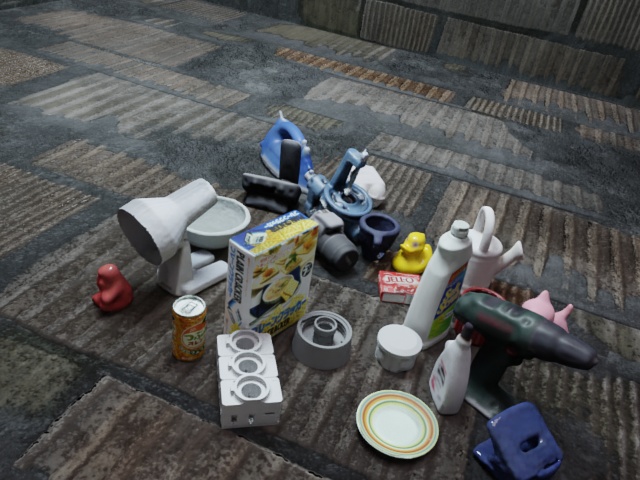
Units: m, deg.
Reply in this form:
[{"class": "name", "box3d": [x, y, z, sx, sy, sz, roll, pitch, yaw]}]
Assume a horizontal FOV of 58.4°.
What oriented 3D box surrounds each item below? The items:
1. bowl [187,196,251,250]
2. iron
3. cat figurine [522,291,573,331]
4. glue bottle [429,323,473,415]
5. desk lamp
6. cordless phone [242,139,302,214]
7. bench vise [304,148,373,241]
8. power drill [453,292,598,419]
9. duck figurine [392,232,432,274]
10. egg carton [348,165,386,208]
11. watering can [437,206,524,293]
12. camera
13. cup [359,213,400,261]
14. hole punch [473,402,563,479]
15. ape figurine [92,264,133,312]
[{"class": "bowl", "box3d": [-0.237, -0.028, 1.249, 0.167, 0.075, 0.167, 7, 33, -4]}, {"class": "iron", "box3d": [-0.071, -0.244, 1.562, 0.119, 0.141, 0.257, -10, 38, -27]}, {"class": "cat figurine", "box3d": [0.437, 0.152, 1.114, 0.128, 0.118, 0.067, -3, 35, -19]}, {"class": "glue bottle", "box3d": [0.219, 0.200, 0.931, 0.037, 0.173, 0.078, 1, 34, -12]}, {"class": "desk lamp", "box3d": [-0.267, -0.003, 1.075, 0.117, 0.213, 0.204, 30, 38, 28]}, {"class": "cordless phone", "box3d": [-0.113, -0.170, 1.397, 0.147, 0.185, 0.094, 11, 33, 2]}, {"class": "bench vise", "box3d": [0.037, -0.126, 1.337, 0.207, 0.220, 0.122, 23, 35, 20]}, {"class": "power drill", "box3d": [0.309, 0.195, 0.931, 0.076, 0.208, 0.228, -22, 44, -39]}, {"class": "duck figurine", "box3d": [0.213, 0.022, 1.283, 0.105, 0.086, 0.077, -16, 41, -34]}, {"class": "egg carton", "box3d": [0.112, -0.145, 1.526, 0.107, 0.069, 0.150, -2, 35, -17]}, {"class": "watering can", "box3d": [0.343, 0.018, 1.223, 0.173, 0.194, 0.100, -1, 34, -16]}, {"class": "camera", "box3d": [0.011, 0.004, 1.242, 0.143, 0.101, 0.136, -13, 39, -31]}, {"class": "cup", "box3d": [0.125, 0.007, 1.274, 0.091, 0.095, 0.118, 11, 33, 2]}, {"class": "hole punch", "box3d": [0.305, 0.312, 0.860, 0.109, 0.091, 0.100, -13, 39, -31]}, {"class": "ape figurine", "box3d": [-0.377, 0.082, 1.029, 0.076, 0.092, 0.077, 5, 33, -7]}]
